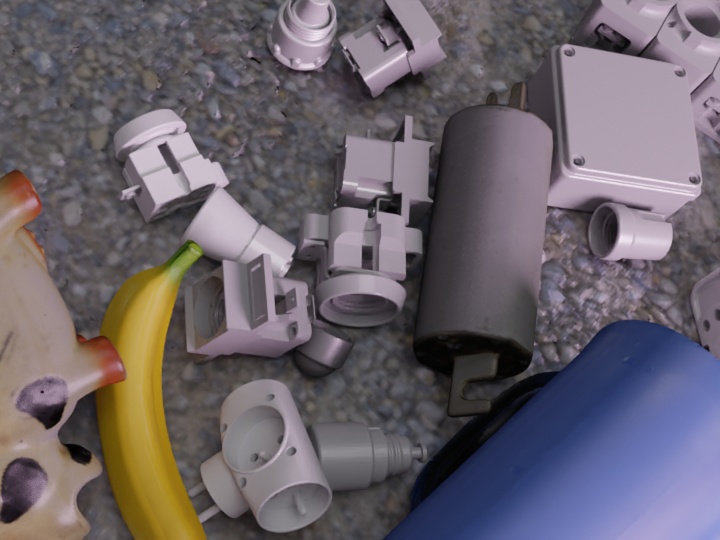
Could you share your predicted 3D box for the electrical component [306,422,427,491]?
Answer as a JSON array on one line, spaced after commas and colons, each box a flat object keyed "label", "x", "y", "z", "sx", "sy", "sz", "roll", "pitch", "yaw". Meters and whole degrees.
[{"label": "electrical component", "x": 0.001, "y": 0.110, "z": 0.638, "sx": 0.078, "sy": 0.040, "sz": 0.040, "roll": 0, "pitch": 67, "yaw": -18}]

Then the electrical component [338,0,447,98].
[{"label": "electrical component", "x": 0.021, "y": -0.154, "z": 0.745, "sx": 0.064, "sy": 0.081, "sz": 0.042, "roll": -33, "pitch": 77, "yaw": 2}]

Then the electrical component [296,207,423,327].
[{"label": "electrical component", "x": 0.000, "y": 0.000, "z": 0.678, "sx": 0.078, "sy": 0.058, "sz": 0.057, "roll": 8, "pitch": 62, "yaw": -14}]

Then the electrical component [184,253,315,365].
[{"label": "electrical component", "x": -0.065, "y": 0.026, "z": 0.640, "sx": 0.064, "sy": 0.081, "sz": 0.042, "roll": 13, "pitch": 62, "yaw": -37}]

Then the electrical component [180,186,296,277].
[{"label": "electrical component", "x": -0.074, "y": -0.016, "z": 0.672, "sx": 0.065, "sy": 0.044, "sz": 0.044, "roll": 34, "pitch": 61, "yaw": -6}]

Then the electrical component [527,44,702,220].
[{"label": "electrical component", "x": 0.183, "y": -0.098, "z": 0.779, "sx": 0.109, "sy": 0.056, "sz": 0.108, "roll": 7, "pitch": 65, "yaw": -14}]

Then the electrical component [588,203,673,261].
[{"label": "electrical component", "x": 0.191, "y": -0.026, "z": 0.760, "sx": 0.046, "sy": 0.040, "sz": 0.040, "roll": 5, "pitch": 65, "yaw": -21}]

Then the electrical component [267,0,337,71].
[{"label": "electrical component", "x": -0.036, "y": -0.171, "z": 0.740, "sx": 0.048, "sy": 0.062, "sz": 0.048, "roll": 7, "pitch": 65, "yaw": -15}]

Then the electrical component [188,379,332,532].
[{"label": "electrical component", "x": -0.063, "y": 0.114, "z": 0.609, "sx": 0.079, "sy": 0.044, "sz": 0.077, "roll": -34, "pitch": 46, "yaw": 6}]

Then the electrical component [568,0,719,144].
[{"label": "electrical component", "x": 0.254, "y": -0.181, "z": 0.835, "sx": 0.150, "sy": 0.061, "sz": 0.089, "roll": 33, "pitch": 61, "yaw": -1}]

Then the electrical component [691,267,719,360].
[{"label": "electrical component", "x": 0.278, "y": 0.046, "z": 0.746, "sx": 0.059, "sy": 0.053, "sz": 0.095, "roll": -1, "pitch": 67, "yaw": -18}]

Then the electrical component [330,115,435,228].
[{"label": "electrical component", "x": 0.014, "y": -0.060, "z": 0.718, "sx": 0.064, "sy": 0.042, "sz": 0.081, "roll": 8, "pitch": 64, "yaw": -10}]

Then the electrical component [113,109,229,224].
[{"label": "electrical component", "x": -0.124, "y": -0.067, "z": 0.676, "sx": 0.066, "sy": 0.048, "sz": 0.055, "roll": -25, "pitch": 84, "yaw": -25}]
